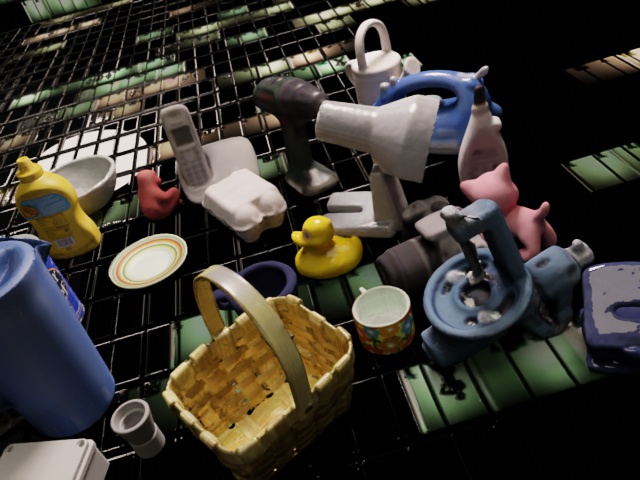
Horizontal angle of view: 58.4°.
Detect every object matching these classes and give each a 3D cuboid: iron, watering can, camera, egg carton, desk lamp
[{"bbox_3d":[0.190,-0.244,1.035,0.257,0.142,0.119,6,43,25],"label":"iron"},{"bbox_3d":[0.120,-0.337,1.129,0.172,0.194,0.101,5,42,23],"label":"watering can"},{"bbox_3d":[0.140,0.009,0.773,0.137,0.101,0.142,-22,39,-9],"label":"camera"},{"bbox_3d":[-0.128,-0.061,0.973,0.107,0.069,0.149,-35,42,-23],"label":"egg carton"},{"bbox_3d":[0.082,-0.110,0.847,0.202,0.214,0.118,0,41,19],"label":"desk lamp"}]

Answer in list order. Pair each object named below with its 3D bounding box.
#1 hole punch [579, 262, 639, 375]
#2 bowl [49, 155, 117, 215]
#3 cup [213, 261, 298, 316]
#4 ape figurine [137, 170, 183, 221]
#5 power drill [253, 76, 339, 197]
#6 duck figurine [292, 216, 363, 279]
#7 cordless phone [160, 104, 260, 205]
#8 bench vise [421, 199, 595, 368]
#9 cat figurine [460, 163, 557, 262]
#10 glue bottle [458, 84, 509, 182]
[{"bbox_3d":[0.342,0.085,0.620,0.108,0.091,0.101,-1,40,17],"label":"hole punch"},{"bbox_3d":[-0.468,-0.093,1.121,0.167,0.075,0.167,-9,39,8],"label":"bowl"},{"bbox_3d":[-0.078,0.092,0.748,0.117,0.095,0.091,-11,38,6],"label":"cup"},{"bbox_3d":[-0.303,-0.088,1.046,0.077,0.092,0.076,14,47,32],"label":"ape figurine"},{"bbox_3d":[-0.034,-0.185,0.982,0.076,0.209,0.228,-31,41,-18],"label":"power drill"},{"bbox_3d":[0.008,0.003,0.836,0.104,0.086,0.077,-8,39,9],"label":"duck figurine"},{"bbox_3d":[-0.197,-0.165,1.031,0.147,0.185,0.094,-21,38,-7],"label":"cordless phone"},{"bbox_3d":[0.198,0.026,0.636,0.208,0.220,0.121,-32,41,-21],"label":"bench vise"},{"bbox_3d":[0.259,-0.047,0.789,0.067,0.118,0.127,-37,43,-25],"label":"cat figurine"},{"bbox_3d":[0.250,-0.159,0.884,0.078,0.173,0.037,-9,39,8],"label":"glue bottle"}]
